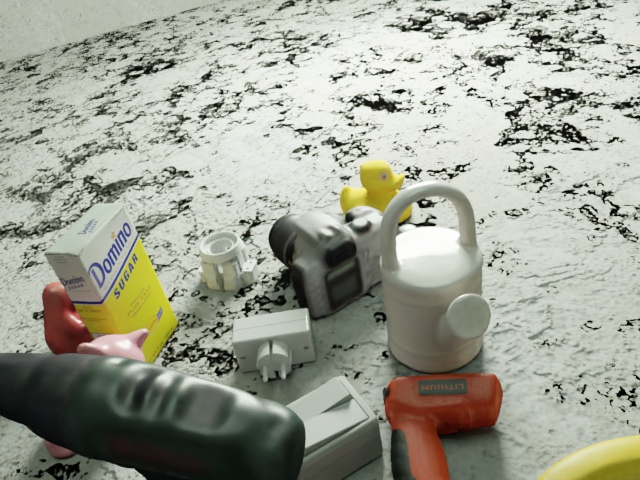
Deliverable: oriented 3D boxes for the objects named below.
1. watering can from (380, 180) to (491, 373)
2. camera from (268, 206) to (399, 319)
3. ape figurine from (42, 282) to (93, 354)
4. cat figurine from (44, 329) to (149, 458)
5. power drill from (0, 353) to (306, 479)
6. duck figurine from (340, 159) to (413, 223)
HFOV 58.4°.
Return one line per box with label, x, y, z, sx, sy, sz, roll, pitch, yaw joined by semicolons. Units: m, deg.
watering can;0.113;0.033;0.556;0.101;0.194;0.172;-28;39;-23
camera;0.006;0.003;0.708;0.143;0.101;0.136;-29;39;-24
ape figurine;-0.295;0.088;0.677;0.076;0.092;0.077;-32;40;-27
cat figurine;-0.223;0.140;0.563;0.128;0.118;0.067;-17;36;-8
power drill;-0.116;0.168;0.418;0.229;0.209;0.075;0;37;15
duck figurine;0.076;-0.073;0.807;0.104;0.086;0.077;5;38;21
